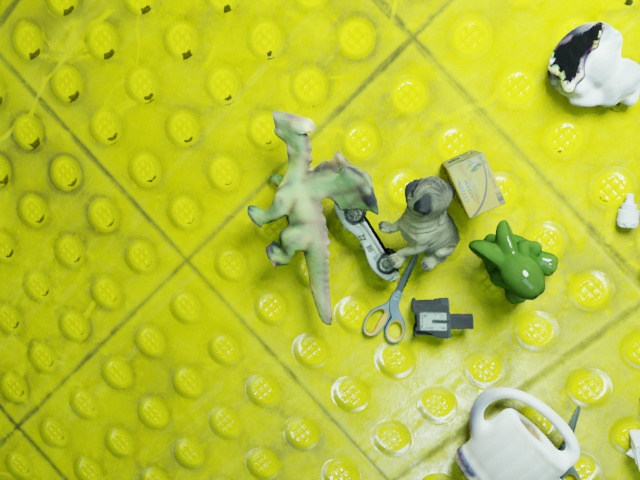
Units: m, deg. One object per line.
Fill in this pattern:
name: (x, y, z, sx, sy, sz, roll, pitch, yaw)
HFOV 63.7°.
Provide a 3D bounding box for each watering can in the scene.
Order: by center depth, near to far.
watering can: (0.419, 0.451, 1.010, 0.349, 0.105, 0.222, 45, 106, 6)

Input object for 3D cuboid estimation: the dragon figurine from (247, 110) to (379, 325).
dragon figurine: (0.003, -0.048, 0.962, 0.240, 0.124, 0.410, -26, 92, 41)

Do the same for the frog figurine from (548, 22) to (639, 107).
frog figurine: (0.485, -0.297, 0.896, 0.159, 0.123, 0.137, 10, 95, -27)
